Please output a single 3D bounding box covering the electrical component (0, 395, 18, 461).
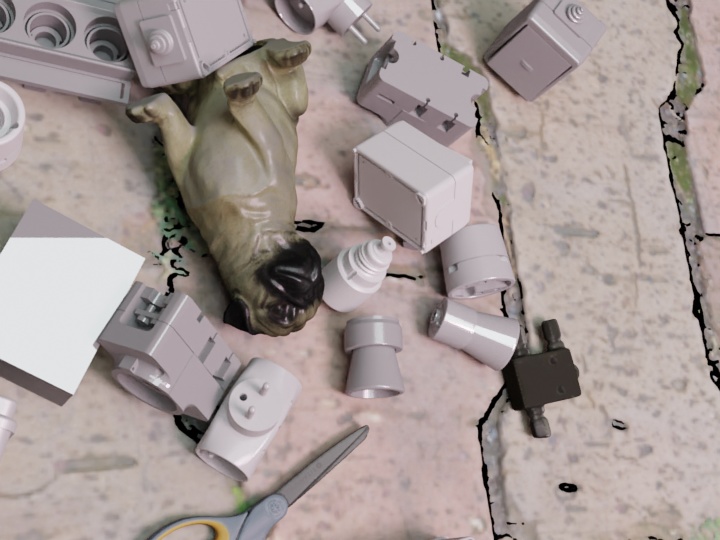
[{"bbox_3d":[-0.253,0.100,0.643,0.078,0.113,0.057,21,70,-17],"label":"electrical component"}]

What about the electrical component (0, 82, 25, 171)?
[{"bbox_3d":[-0.258,-0.100,0.738,0.055,0.047,0.055,7,72,-22],"label":"electrical component"}]

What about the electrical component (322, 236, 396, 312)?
[{"bbox_3d":[0.000,0.000,0.807,0.040,0.078,0.040,21,49,-26],"label":"electrical component"}]

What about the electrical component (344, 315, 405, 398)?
[{"bbox_3d":[0.010,0.066,0.808,0.045,0.045,0.055,5,72,-22],"label":"electrical component"}]

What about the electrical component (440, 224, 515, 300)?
[{"bbox_3d":[0.092,-0.007,0.861,0.055,0.055,0.047,-3,72,-25],"label":"electrical component"}]

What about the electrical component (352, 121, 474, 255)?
[{"bbox_3d":[0.038,-0.070,0.838,0.061,0.061,0.096,-34,54,-28],"label":"electrical component"}]

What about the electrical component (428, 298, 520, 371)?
[{"bbox_3d":[0.087,0.048,0.850,0.065,0.044,0.044,22,67,-11],"label":"electrical component"}]

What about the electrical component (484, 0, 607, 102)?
[{"bbox_3d":[0.159,-0.195,0.922,0.062,0.096,0.061,41,63,-8],"label":"electrical component"}]

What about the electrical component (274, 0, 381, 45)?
[{"bbox_3d":[-0.017,-0.219,0.881,0.079,0.044,0.077,45,62,-5],"label":"electrical component"}]

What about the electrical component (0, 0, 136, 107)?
[{"bbox_3d":[-0.224,-0.160,0.762,0.121,0.063,0.078,10,71,-21],"label":"electrical component"}]

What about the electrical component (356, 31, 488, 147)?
[{"bbox_3d":[0.049,-0.145,0.882,0.089,0.056,0.050,25,66,-15],"label":"electrical component"}]

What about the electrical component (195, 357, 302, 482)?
[{"bbox_3d":[-0.074,0.098,0.742,0.043,0.079,0.077,30,64,1],"label":"electrical component"}]

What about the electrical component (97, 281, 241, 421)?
[{"bbox_3d":[-0.128,0.059,0.721,0.055,0.050,0.089,-61,146,-26],"label":"electrical component"}]

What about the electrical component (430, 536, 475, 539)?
[{"bbox_3d":[0.039,0.253,0.757,0.109,0.056,0.108,-10,79,-26],"label":"electrical component"}]

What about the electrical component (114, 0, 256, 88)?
[{"bbox_3d":[-0.127,-0.168,0.750,0.096,0.061,0.061,-51,130,-54],"label":"electrical component"}]
